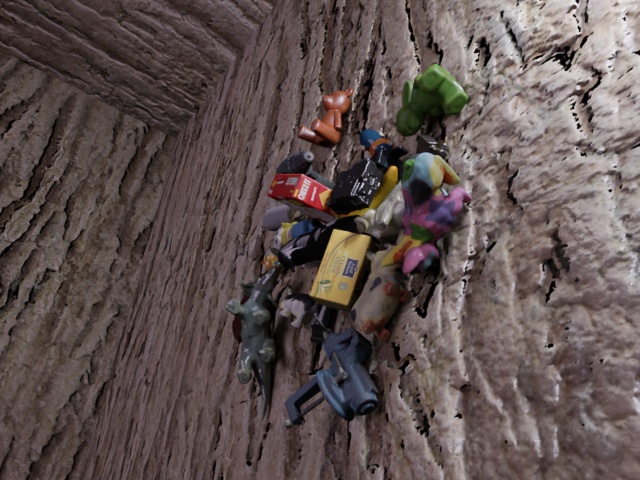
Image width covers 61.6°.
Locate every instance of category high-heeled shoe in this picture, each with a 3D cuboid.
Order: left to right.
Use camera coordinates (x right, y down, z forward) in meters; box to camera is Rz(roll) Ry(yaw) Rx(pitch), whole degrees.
[{"bbox_3d":[-0.003,-0.004,1.364,0.249,0.086,0.145,-35,24,10],"label":"high-heeled shoe"}]

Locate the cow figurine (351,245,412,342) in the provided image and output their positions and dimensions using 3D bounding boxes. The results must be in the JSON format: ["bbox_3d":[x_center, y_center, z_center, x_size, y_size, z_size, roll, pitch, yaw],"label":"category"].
[{"bbox_3d":[0.131,0.102,1.152,0.127,0.085,0.195,31,96,55],"label":"cow figurine"}]

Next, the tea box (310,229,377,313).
[{"bbox_3d":[0.055,0.070,1.216,0.098,0.068,0.169,10,69,25],"label":"tea box"}]

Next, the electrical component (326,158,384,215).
[{"bbox_3d":[0.087,-0.131,1.288,0.115,0.058,0.134,-14,44,50],"label":"electrical component"}]

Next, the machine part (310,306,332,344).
[{"bbox_3d":[0.014,0.189,1.322,0.084,0.039,0.139,-5,65,64],"label":"machine part"}]

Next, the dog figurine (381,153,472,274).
[{"bbox_3d":[0.193,-0.039,1.069,0.219,0.191,0.109,-54,32,-13],"label":"dog figurine"}]

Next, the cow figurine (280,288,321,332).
[{"bbox_3d":[-0.053,0.170,1.415,0.098,0.068,0.167,-64,28,2],"label":"cow figurine"}]

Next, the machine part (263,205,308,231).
[{"bbox_3d":[-0.112,-0.073,1.702,0.243,0.079,0.079,-10,59,58],"label":"machine part"}]

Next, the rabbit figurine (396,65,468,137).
[{"bbox_3d":[0.238,-0.328,1.272,0.170,0.121,0.159,-46,27,26],"label":"rabbit figurine"}]

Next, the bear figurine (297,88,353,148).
[{"bbox_3d":[0.025,-0.394,1.682,0.120,0.132,0.195,-3,71,56],"label":"bear figurine"}]

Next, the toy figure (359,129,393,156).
[{"bbox_3d":[0.153,-0.248,1.419,0.064,0.058,0.155,-61,33,20],"label":"toy figure"}]

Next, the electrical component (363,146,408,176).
[{"bbox_3d":[0.166,-0.188,1.332,0.119,0.074,0.048,-17,53,51],"label":"electrical component"}]

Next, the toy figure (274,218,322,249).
[{"bbox_3d":[-0.060,-0.008,1.561,0.180,0.089,0.082,-18,38,43],"label":"toy figure"}]

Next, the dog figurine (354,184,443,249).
[{"bbox_3d":[0.180,-0.080,1.217,0.172,0.121,0.190,8,60,57],"label":"dog figurine"}]

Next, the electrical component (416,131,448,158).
[{"bbox_3d":[0.255,-0.208,1.233,0.102,0.045,0.078,-121,32,-60],"label":"electrical component"}]

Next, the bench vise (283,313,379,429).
[{"bbox_3d":[0.011,0.300,1.129,0.240,0.128,0.224,-40,52,7],"label":"bench vise"}]

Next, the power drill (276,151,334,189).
[{"bbox_3d":[-0.011,-0.170,1.477,0.232,0.207,0.086,-7,68,61],"label":"power drill"}]

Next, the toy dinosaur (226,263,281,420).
[{"bbox_3d":[-0.168,0.264,1.470,0.192,0.131,0.404,6,-97,-80],"label":"toy dinosaur"}]

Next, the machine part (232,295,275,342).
[{"bbox_3d":[-0.208,0.230,1.643,0.179,0.056,0.179,-41,35,38],"label":"machine part"}]
